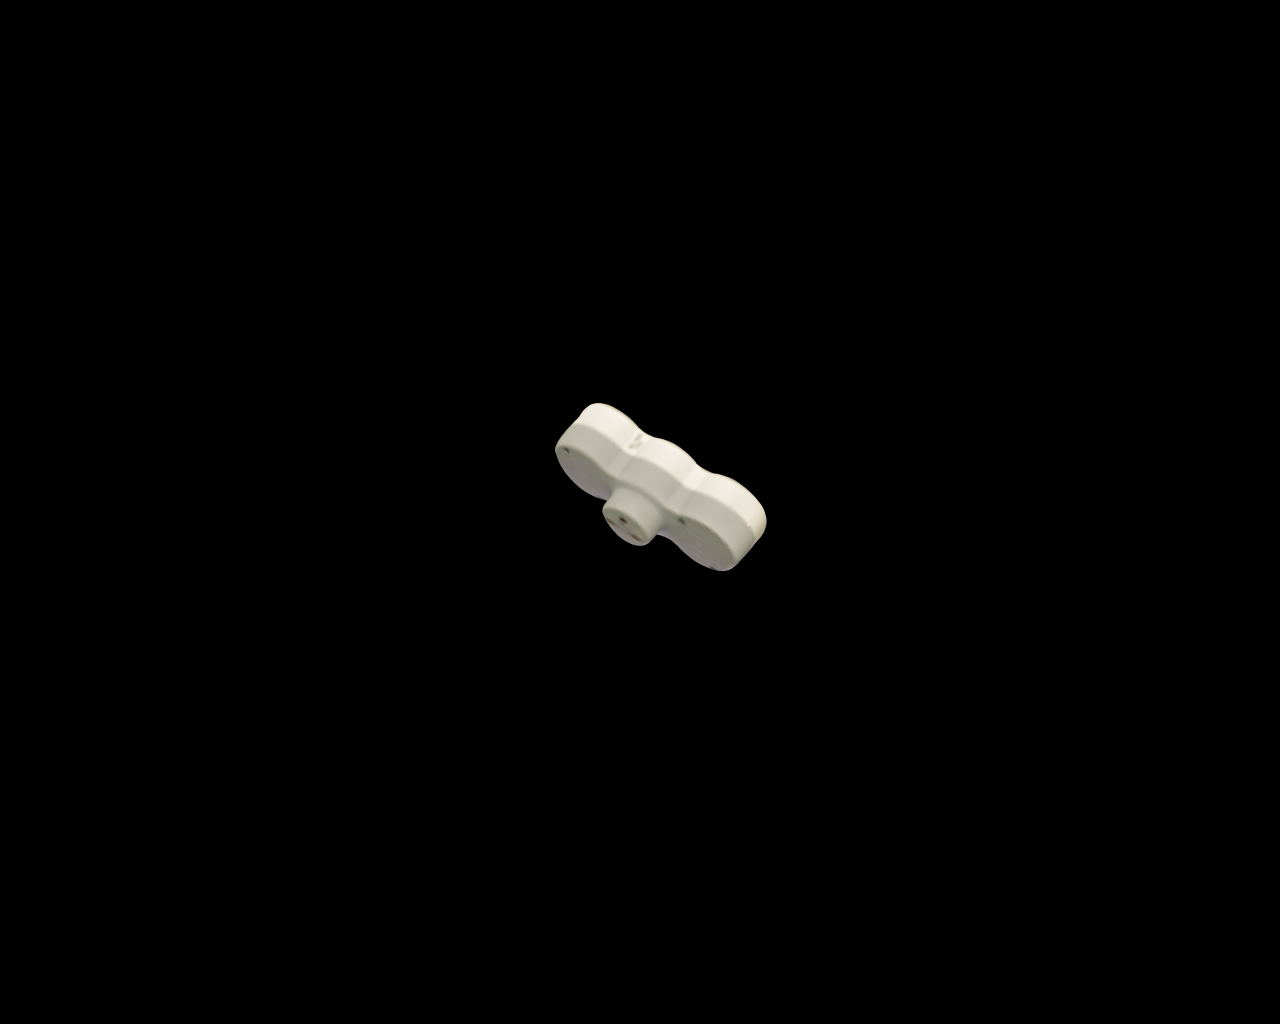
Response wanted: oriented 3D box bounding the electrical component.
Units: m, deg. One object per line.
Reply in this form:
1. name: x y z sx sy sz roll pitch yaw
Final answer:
1. electrical component: 0.001 -0.003 0.650 0.138 0.074 0.052 32 -26 18
